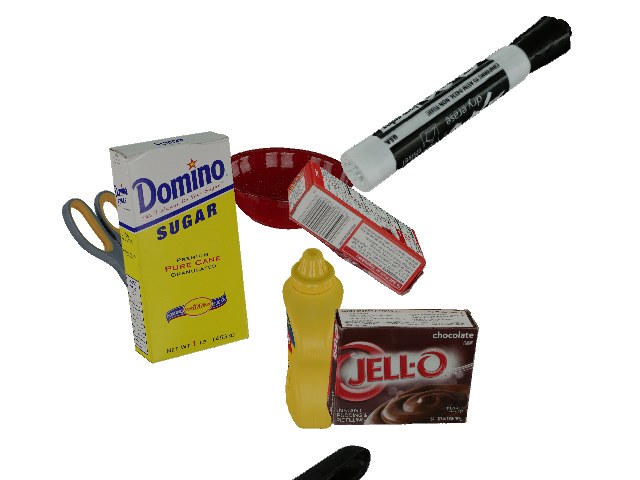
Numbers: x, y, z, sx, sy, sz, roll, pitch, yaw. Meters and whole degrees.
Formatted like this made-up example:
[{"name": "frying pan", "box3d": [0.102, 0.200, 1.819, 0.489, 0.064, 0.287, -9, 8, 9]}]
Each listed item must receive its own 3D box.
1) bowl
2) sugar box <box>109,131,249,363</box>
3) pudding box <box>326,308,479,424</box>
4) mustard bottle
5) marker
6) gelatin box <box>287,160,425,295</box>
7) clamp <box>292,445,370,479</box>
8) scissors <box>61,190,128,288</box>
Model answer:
[{"name": "bowl", "box3d": [-0.042, -0.057, 1.279, 0.162, 0.055, 0.162, 4, 26, -2]}, {"name": "sugar box", "box3d": [-0.115, 0.004, 0.883, 0.093, 0.176, 0.048, -14, 20, -27]}, {"name": "pudding box", "box3d": [0.065, 0.101, 0.854, 0.113, 0.090, 0.039, -1, 26, -9]}, {"name": "mustard bottle", "box3d": [-0.007, 0.087, 1.038, 0.058, 0.192, 0.096, 1, 38, 1]}, {"name": "marker", "box3d": [0.060, -0.060, 0.451, 0.121, 0.020, 0.020, -36, 12, -17]}, {"name": "gelatin box", "box3d": [0.022, -0.009, 0.676, 0.089, 0.030, 0.073, 35, 12, -11]}, {"name": "clamp", "box3d": [-0.052, 0.187, 0.638, 0.210, 0.036, 0.164, -4, 29, 1]}, {"name": "scissors", "box3d": [-0.201, 0.026, 1.158, 0.016, 0.201, 0.096, -28, 21, 32]}]
